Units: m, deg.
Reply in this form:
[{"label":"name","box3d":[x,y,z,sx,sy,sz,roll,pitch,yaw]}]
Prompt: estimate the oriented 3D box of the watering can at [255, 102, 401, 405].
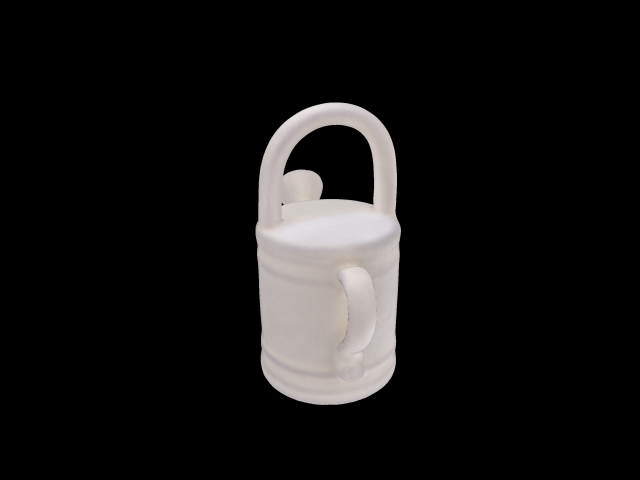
[{"label":"watering can","box3d":[0.002,0.002,0.399,0.101,0.194,0.172,-16,27,-33]}]
